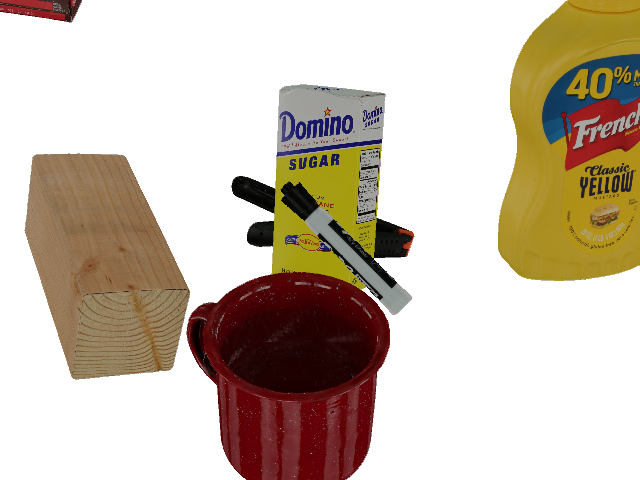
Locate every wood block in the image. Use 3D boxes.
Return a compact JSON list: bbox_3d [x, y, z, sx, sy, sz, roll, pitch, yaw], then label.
[{"bbox_3d":[-0.193,0.016,0.938,0.090,0.091,0.206,-2,37,-27],"label":"wood block"}]

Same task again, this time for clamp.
[{"bbox_3d":[0.003,-0.013,1.171,0.210,0.036,0.164,15,20,-9],"label":"clamp"}]

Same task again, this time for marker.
[{"bbox_3d":[0.017,0.004,0.759,0.020,0.121,0.020,-44,-1,-2],"label":"marker"}]

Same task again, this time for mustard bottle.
[{"bbox_3d":[0.154,-0.073,0.603,0.096,0.192,0.058,-7,28,-11],"label":"mustard bottle"}]

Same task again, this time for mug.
[{"bbox_3d":[-0.023,0.072,0.558,0.117,0.081,0.093,22,43,24],"label":"mug"}]

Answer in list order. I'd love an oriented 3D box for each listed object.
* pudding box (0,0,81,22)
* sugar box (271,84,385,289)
[{"bbox_3d":[-0.238,-0.226,0.882,0.090,0.039,0.113,8,37,-5],"label":"pudding box"},{"bbox_3d":[0.005,-0.048,0.958,0.093,0.176,0.048,11,18,35],"label":"sugar box"}]
